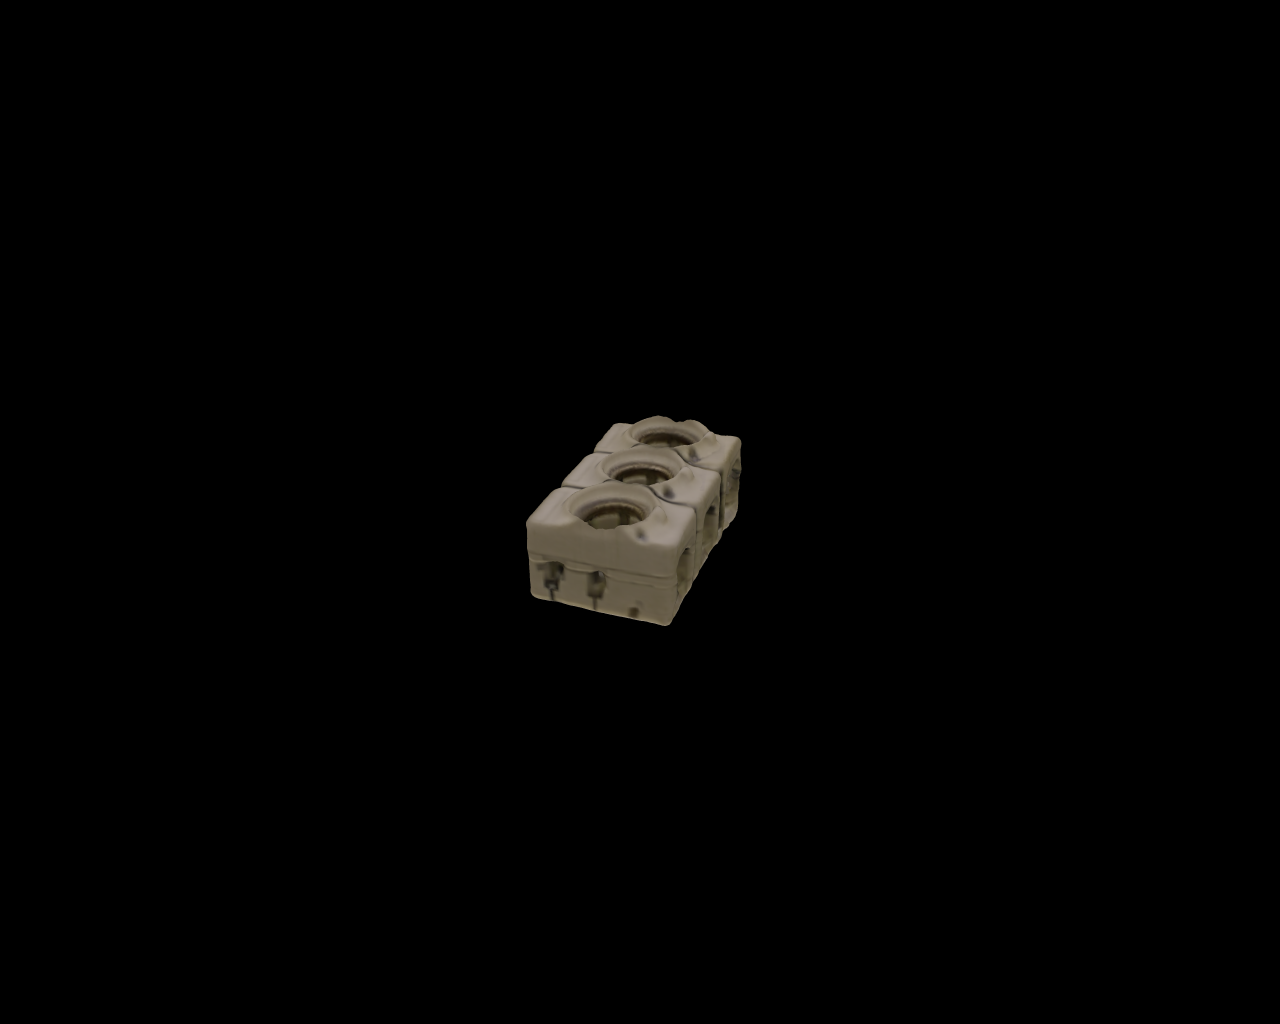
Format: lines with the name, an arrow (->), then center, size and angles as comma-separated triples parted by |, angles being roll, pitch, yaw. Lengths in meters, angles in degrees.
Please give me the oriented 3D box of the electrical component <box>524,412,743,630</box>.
electrical component -> 0.001, -0.003, 0.650 | 0.089, 0.061, 0.150 | 9, 30, 17
